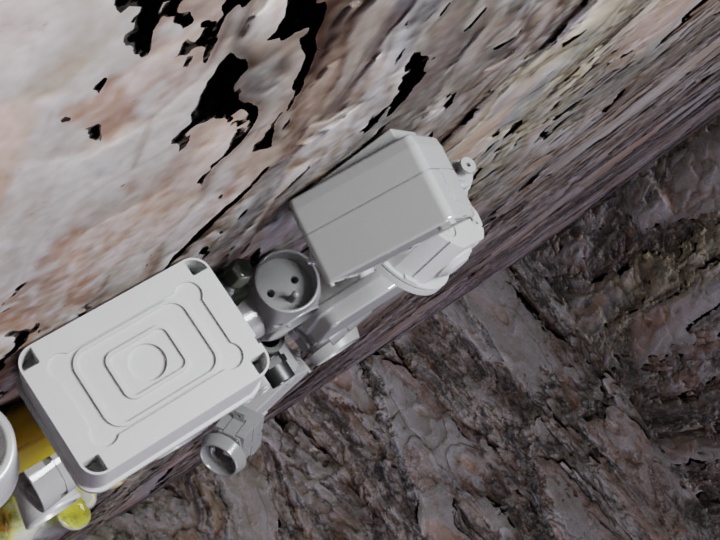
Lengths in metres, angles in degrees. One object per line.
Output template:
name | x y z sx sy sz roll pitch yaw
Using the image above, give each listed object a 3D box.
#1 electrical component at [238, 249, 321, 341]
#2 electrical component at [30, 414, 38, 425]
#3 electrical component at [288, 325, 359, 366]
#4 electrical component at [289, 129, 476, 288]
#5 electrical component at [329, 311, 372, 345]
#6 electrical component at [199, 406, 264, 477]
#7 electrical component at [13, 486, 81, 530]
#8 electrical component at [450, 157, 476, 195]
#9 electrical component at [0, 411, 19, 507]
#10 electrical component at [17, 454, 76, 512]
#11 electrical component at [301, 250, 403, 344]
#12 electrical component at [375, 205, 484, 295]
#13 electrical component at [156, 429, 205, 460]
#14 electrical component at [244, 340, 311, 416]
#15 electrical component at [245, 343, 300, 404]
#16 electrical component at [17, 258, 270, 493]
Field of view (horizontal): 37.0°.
electrical component | -0.071 0.027 0.719 0.079 0.044 0.077 -31 173 -23
electrical component | -0.158 0.070 0.621 0.044 0.044 0.065 -38 168 33
electrical component | -0.037 0.057 1.064 0.058 0.057 0.078 -30 173 -32
electrical component | 0.006 -0.034 0.605 0.096 0.061 0.062 -28 176 18
electrical component | -0.022 0.032 0.970 0.047 0.055 0.055 -37 174 -4
electrical component | -0.123 0.165 1.034 0.055 0.048 0.066 -53 160 -47
electrical component | -0.238 0.155 0.788 0.045 0.055 0.045 -33 174 -4
electrical component | 0.056 -0.056 0.760 0.040 0.040 0.078 -29 172 -36
electrical component | -0.200 0.095 0.541 0.055 0.055 0.047 -31 169 -28
electrical component | -0.213 0.130 0.739 0.047 0.055 0.055 -35 175 -29
electrical component | 0.000 0.000 0.818 0.113 0.057 0.078 -32 173 -18
electrical component | 0.036 -0.028 0.695 0.051 0.080 0.080 -44 169 31
electrical component | -0.165 0.122 0.906 0.078 0.057 0.058 -35 174 7
electrical component | -0.103 0.110 1.144 0.096 0.061 0.062 -44 171 14
electrical component | -0.101 0.090 1.016 0.080 0.051 0.080 -33 174 -4
electrical component | -0.114 0.056 0.566 0.113 0.078 0.057 -31 170 -24
